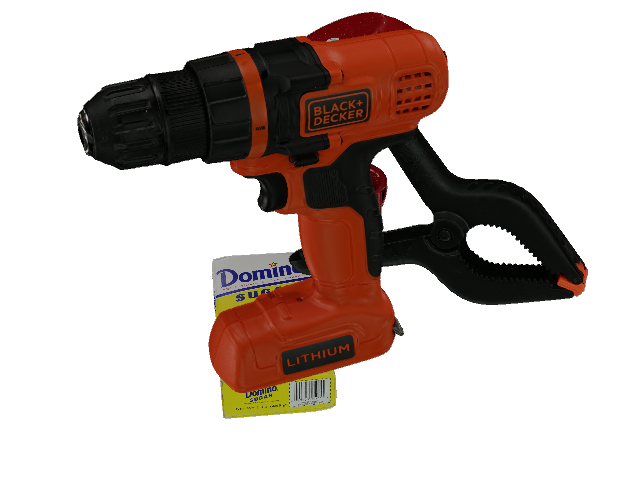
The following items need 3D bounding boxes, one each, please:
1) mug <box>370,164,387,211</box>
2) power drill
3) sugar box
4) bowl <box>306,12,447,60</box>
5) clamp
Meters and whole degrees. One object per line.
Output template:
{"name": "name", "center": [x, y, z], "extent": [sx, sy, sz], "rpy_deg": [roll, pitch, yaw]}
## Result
{"name": "mug", "center": [0.031, -0.034, 1.135], "extent": [0.093, 0.081, 0.117], "rpy_deg": [21, 39, 32]}
{"name": "power drill", "center": [-0.024, -0.011, 0.550], "extent": [0.184, 0.188, 0.057], "rpy_deg": [-12, 37, -17]}
{"name": "sugar box", "center": [-0.044, 0.075, 0.919], "extent": [0.093, 0.048, 0.176], "rpy_deg": [-4, 36, -7]}
{"name": "bowl", "center": [0.022, -0.147, 0.902], "extent": [0.162, 0.055, 0.162], "rpy_deg": [-21, 28, 11]}
{"name": "clamp", "center": [0.088, -0.020, 0.743], "extent": [0.210, 0.165, 0.036], "rpy_deg": [18, 31, 11]}
